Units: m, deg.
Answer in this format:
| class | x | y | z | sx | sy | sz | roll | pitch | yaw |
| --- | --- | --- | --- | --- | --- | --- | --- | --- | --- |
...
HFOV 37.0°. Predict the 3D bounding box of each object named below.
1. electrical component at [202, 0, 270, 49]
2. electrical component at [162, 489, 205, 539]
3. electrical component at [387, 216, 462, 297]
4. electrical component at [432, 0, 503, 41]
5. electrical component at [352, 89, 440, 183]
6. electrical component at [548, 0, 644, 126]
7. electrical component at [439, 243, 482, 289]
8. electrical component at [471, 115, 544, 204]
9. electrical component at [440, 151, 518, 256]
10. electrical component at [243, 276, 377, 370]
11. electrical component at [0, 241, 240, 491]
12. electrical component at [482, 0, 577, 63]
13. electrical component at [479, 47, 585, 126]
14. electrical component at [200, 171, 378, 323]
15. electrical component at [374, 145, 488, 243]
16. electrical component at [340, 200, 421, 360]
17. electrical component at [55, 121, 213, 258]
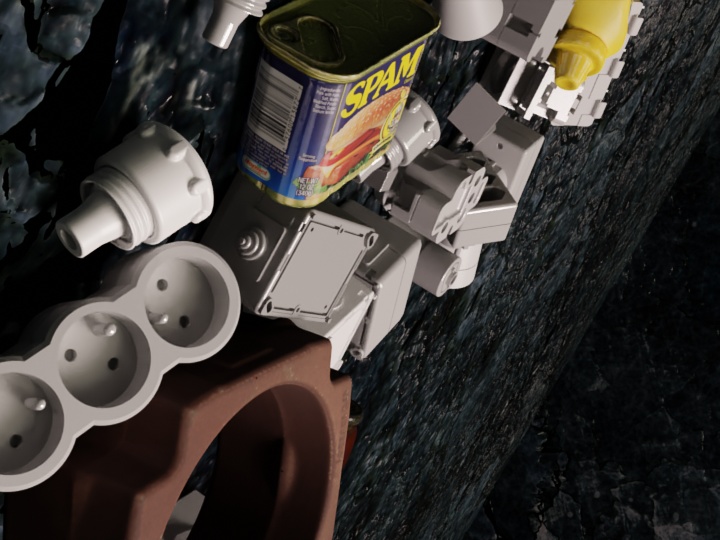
| class | x | y | z | sx | sy | sz | roll | pitch | yaw |
| --- | --- | --- | --- | --- | --- | --- | --- | --- | --- |
| electrical component | -0.046 | -0.120 | 0.437 | 0.061 | 0.035 | 0.035 | -61 | 163 | 17 |
| electrical component | -0.117 | 0.192 | 0.726 | 0.061 | 0.062 | 0.096 | -63 | 162 | 13 |
| electrical component | 0.044 | -0.009 | 0.823 | 0.044 | 0.065 | 0.044 | -50 | 161 | -24 |
| electrical component | 0.060 | -0.172 | 0.633 | 0.044 | 0.044 | 0.065 | -54 | 158 | -15 |
| electrical component | 0.015 | -0.080 | 0.659 | 0.062 | 0.048 | 0.048 | -46 | 160 | -17 |
| electrical component | 0.185 | -0.184 | 0.894 | 0.079 | 0.063 | 0.121 | -1 | 133 | -20 |
| electrical component | 0.076 | -0.019 | 0.915 | 0.055 | 0.055 | 0.047 | -39 | 150 | -48 |
| electrical component | 0.109 | -0.078 | 0.914 | 0.076 | 0.047 | 0.083 | -39 | 155 | -46 |
| electrical component | 0.079 | -0.042 | 0.841 | 0.047 | 0.065 | 0.076 | -9 | 139 | -22 |
| electrical component | -0.043 | 0.041 | 0.686 | 0.062 | 0.061 | 0.096 | -41 | 164 | -44 |
| electrical component | -0.123 | 0.039 | 0.463 | 0.138 | 0.052 | 0.074 | -37 | -164 | -30 |
| electrical component | 0.114 | -0.192 | 0.719 | 0.050 | 0.056 | 0.089 | -21 | 139 | -63 |
| electrical component | 0.133 | -0.142 | 0.821 | 0.042 | 0.064 | 0.081 | -65 | -157 | 20 |
| electrical component | -0.046 | -0.014 | 0.583 | 0.061 | 0.061 | 0.096 | -61 | 155 | 8 |
| electrical component | 0.047 | -0.059 | 0.760 | 0.078 | 0.057 | 0.058 | -34 | 151 | -53 |
| electrical component | 0.000 | 0.000 | 0.721 | 0.061 | 0.062 | 0.096 | -45 | 158 | -37 |
| electrical component | -0.095 | -0.029 | 0.442 | 0.062 | 0.048 | 0.048 | -39 | 155 | -31 |
